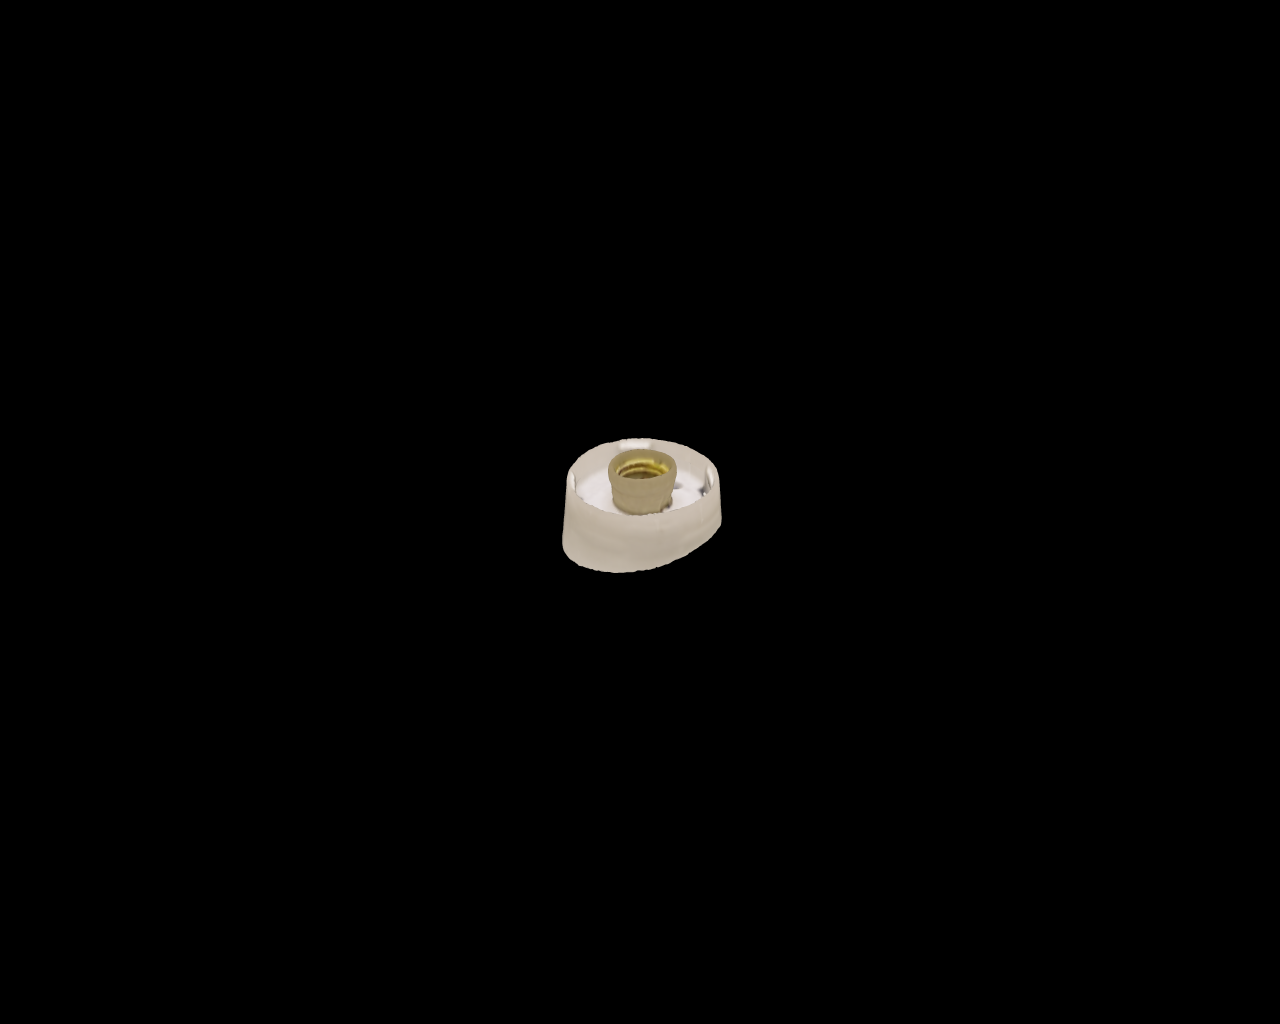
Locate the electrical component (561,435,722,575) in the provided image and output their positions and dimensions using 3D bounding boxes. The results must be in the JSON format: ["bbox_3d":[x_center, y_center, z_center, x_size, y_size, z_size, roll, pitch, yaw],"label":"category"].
[{"bbox_3d":[0.001,-0.003,0.650,0.099,0.064,0.099,0,33,0],"label":"electrical component"}]
